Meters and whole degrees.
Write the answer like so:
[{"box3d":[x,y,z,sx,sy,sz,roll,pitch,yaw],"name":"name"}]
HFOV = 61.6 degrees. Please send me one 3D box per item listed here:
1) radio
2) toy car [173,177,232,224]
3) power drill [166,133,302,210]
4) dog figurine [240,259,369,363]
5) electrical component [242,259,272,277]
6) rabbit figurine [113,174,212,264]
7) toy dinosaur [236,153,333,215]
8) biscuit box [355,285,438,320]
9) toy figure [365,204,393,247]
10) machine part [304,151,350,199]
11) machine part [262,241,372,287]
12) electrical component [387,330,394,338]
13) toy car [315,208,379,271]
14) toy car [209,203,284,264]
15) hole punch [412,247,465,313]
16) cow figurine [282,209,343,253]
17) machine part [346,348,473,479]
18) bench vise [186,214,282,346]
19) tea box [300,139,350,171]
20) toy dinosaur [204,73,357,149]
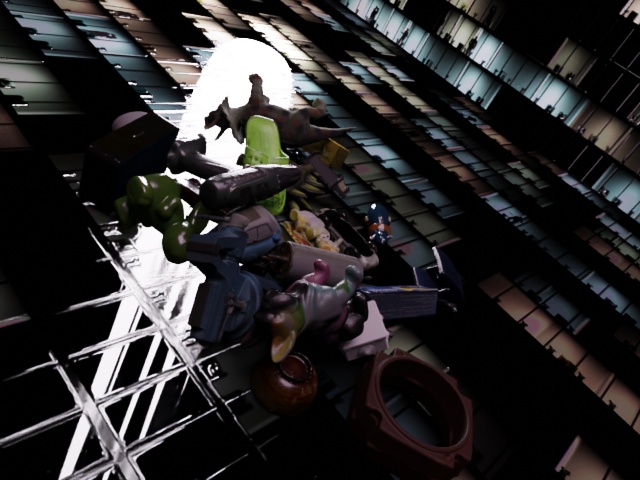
[{"box3d":[-0.379,-0.158,1.078,0.073,0.131,0.230,30,33,1],"name":"radio"},{"box3d":[-0.233,-0.070,1.142,0.202,0.053,0.089,33,16,5],"name":"toy car"},{"box3d":[-0.175,-0.132,1.040,0.207,0.086,0.232,32,35,19],"name":"power drill"},{"box3d":[-0.025,0.137,0.893,0.109,0.191,0.219,17,42,38],"name":"dog figurine"},{"box3d":[-0.131,0.033,1.088,0.078,0.045,0.102,-12,51,-43],"name":"electrical component"},{"box3d":[-0.287,-0.030,1.024,0.170,0.121,0.159,58,32,9],"name":"rabbit figurine"},{"box3d":[-0.086,-0.148,1.322,0.198,0.105,0.471,40,31,3],"name":"toy dinosaur"},{"box3d":[0.159,0.132,1.142,0.202,0.062,0.059,2,5,-35],"name":"biscuit box"},{"box3d":[0.153,-0.031,1.377,0.057,0.064,0.154,54,23,-35],"name":"toy figure"},{"box3d":[0.022,-0.165,1.360,0.139,0.039,0.084,46,28,-5],"name":"machine part"},{"box3d":[-0.003,0.055,1.045,0.243,0.079,0.079,13,36,-33],"name":"machine part"},{"box3d":[0.109,0.193,1.074,0.094,0.021,0.063,15,36,-23],"name":"electrical component"},{"box3d":[0.060,-0.004,1.274,0.073,0.056,0.202,-15,52,-39],"name":"toy car"},{"box3d":[-0.141,-0.020,1.024,0.161,0.102,0.109,-18,53,-36],"name":"toy car"},{"box3d":[0.299,0.091,1.299,0.116,0.092,0.142,23,30,-17],"name":"hole punch"},{"box3d":[-0.003,-0.001,1.210,0.098,0.068,0.167,0,38,-48],"name":"cow figurine"},{"box3d":[0.158,0.296,0.917,0.201,0.087,0.201,28,33,0],"name":"machine part"},{"box3d":[-0.135,0.076,0.927,0.240,0.129,0.223,28,61,-52],"name":"bench vise"},{"box3d":[-0.010,-0.272,1.530,0.170,0.068,0.098,34,11,17],"name":"tea box"},{"box3d":[-0.109,-0.302,1.409,0.405,0.131,0.192,17,66,-2],"name":"toy dinosaur"}]
